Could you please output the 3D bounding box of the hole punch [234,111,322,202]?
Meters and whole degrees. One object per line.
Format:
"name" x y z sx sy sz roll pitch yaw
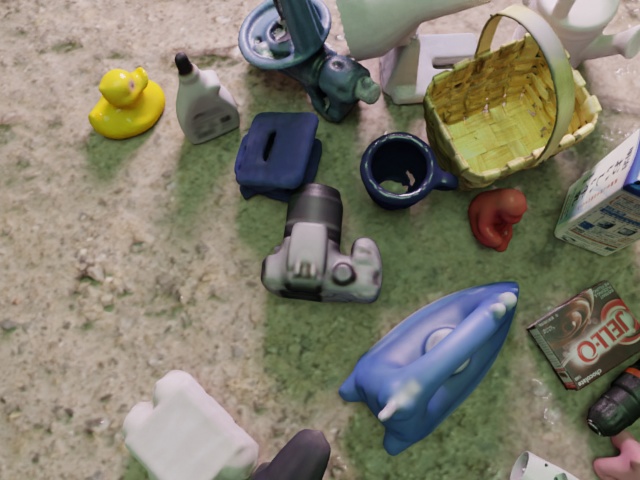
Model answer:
"hole punch" -0.055 -0.106 0.721 0.101 0.091 0.109 13 76 4

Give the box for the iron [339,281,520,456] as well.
"iron" 0.146 0.118 0.634 0.258 0.141 0.118 -41 78 -9

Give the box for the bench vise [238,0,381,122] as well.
"bench vise" -0.010 -0.254 0.693 0.207 0.220 0.121 19 76 6

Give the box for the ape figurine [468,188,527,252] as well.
"ape figurine" 0.223 -0.034 0.698 0.078 0.092 0.076 -34 77 -8

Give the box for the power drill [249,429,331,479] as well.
"power drill" -0.060 0.282 0.559 0.075 0.208 0.230 30 78 9

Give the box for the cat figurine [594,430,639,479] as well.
"cat figurine" 0.378 0.262 0.606 0.127 0.118 0.067 32 78 9

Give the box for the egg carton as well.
"egg carton" -0.147 0.229 0.646 0.150 0.069 0.107 41 80 10

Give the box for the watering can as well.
"watering can" 0.322 -0.290 0.711 0.172 0.194 0.101 25 77 7

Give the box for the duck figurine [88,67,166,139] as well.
"duck figurine" -0.260 -0.186 0.747 0.104 0.086 0.077 -35 77 -8

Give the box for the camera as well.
"camera" 0.006 0.002 0.687 0.143 0.101 0.137 5 75 2

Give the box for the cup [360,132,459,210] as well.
"cup" 0.106 -0.072 0.708 0.117 0.095 0.092 12 76 4

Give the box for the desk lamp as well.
"desk lamp" 0.115 -0.263 0.697 0.203 0.213 0.118 -4 75 0

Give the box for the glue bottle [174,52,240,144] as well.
"glue bottle" -0.147 -0.177 0.699 0.078 0.173 0.037 -23 76 -5
